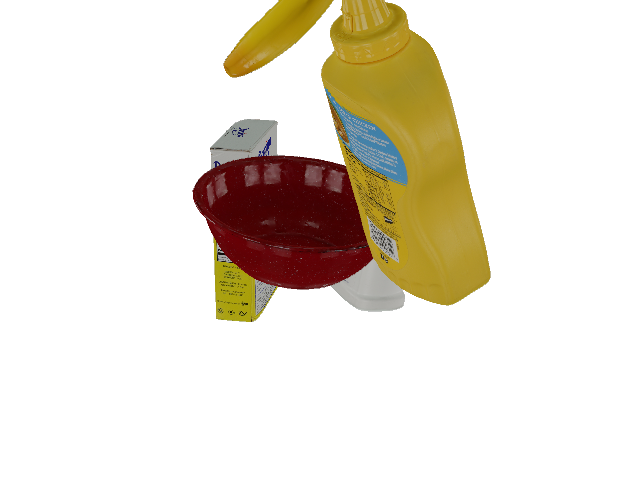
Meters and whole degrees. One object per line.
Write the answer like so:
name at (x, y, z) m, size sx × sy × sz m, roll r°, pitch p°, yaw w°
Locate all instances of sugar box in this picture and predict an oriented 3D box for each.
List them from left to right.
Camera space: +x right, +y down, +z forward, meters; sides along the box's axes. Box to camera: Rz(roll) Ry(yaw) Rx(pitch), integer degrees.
sugar box at (-0.071, -0.020, 1.021) m, size 0.048 × 0.176 × 0.093 m, roll 4°, pitch 24°, yaw 13°

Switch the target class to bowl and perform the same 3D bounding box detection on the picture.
bowl at (-0.018, -0.008, 0.816) m, size 0.162 × 0.055 × 0.162 m, roll 5°, pitch 27°, yaw -3°

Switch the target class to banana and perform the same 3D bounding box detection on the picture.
banana at (-0.019, -0.206, 0.912) m, size 0.070 × 0.197 × 0.037 m, roll -17°, pitch -55°, yaw 38°

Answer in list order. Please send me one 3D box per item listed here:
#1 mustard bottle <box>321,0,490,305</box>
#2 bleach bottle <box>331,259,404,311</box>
mustard bottle at (0.043, -0.057, 0.597) m, size 0.058 × 0.191 × 0.096 m, roll -30°, pitch 40°, yaw -12°
bleach bottle at (0.066, -0.057, 1.154) m, size 0.068 × 0.251 × 0.103 m, roll -1°, pitch 22°, yaw -27°
